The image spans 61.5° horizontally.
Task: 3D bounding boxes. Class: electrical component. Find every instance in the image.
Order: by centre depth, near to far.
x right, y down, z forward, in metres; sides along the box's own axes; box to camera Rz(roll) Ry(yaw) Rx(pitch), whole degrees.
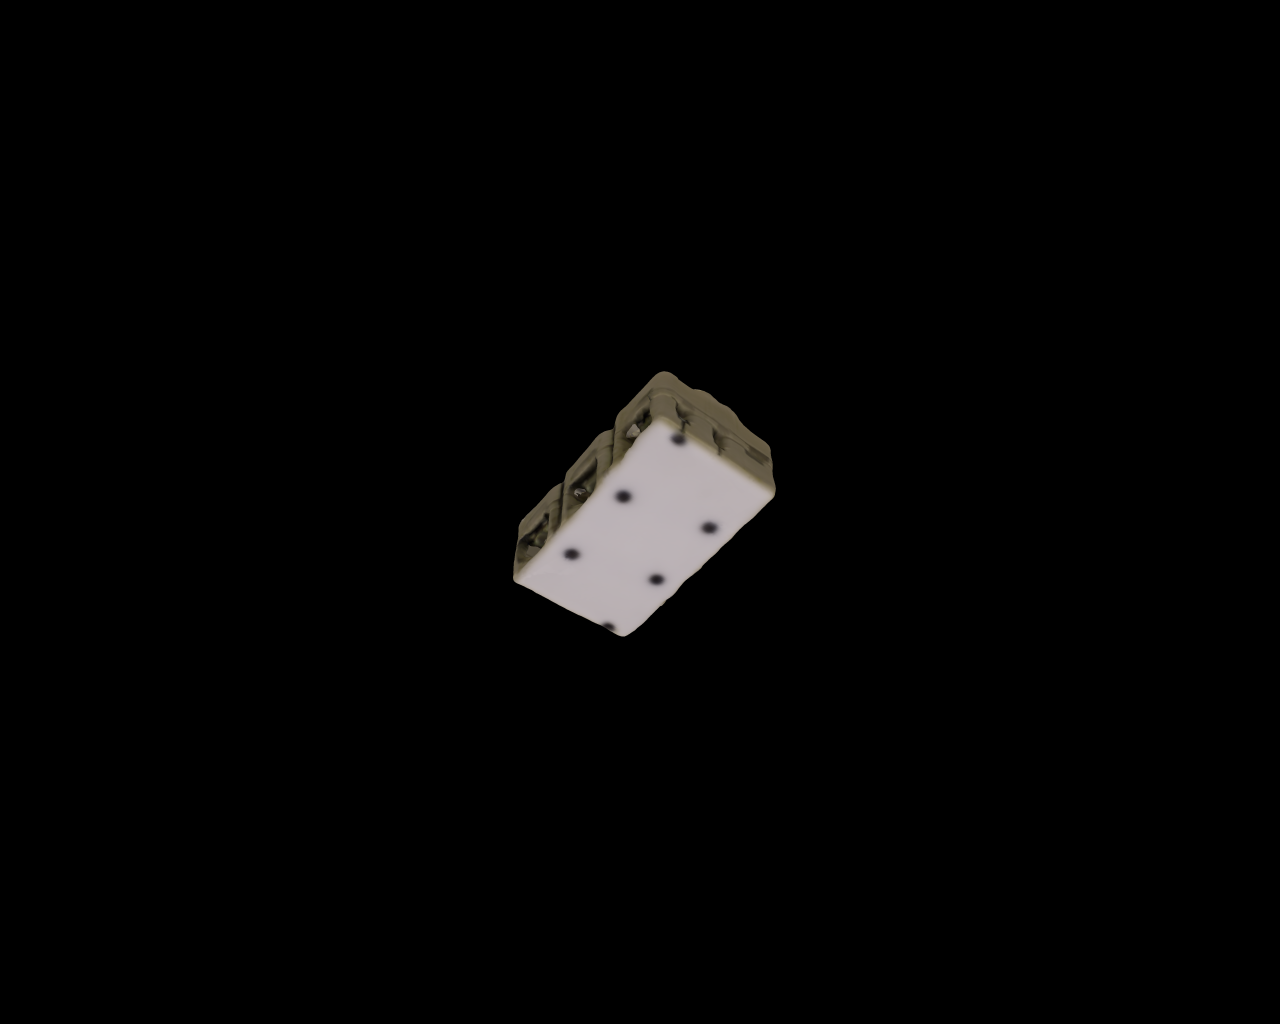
[{"bbox_3d":[0.001,-0.003,0.650,0.089,0.150,0.062,32,32,-22],"label":"electrical component"}]
